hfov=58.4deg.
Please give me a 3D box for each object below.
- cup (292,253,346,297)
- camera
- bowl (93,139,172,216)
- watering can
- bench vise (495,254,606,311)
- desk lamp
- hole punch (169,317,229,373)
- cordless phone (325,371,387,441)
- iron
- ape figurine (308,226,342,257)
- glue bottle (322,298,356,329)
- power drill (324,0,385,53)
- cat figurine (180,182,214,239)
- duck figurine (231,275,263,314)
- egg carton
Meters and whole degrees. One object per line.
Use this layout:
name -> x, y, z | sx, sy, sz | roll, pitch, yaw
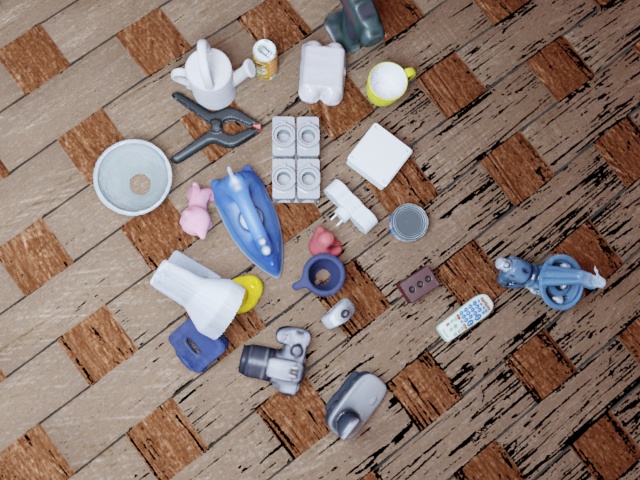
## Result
cup -> -0.006, 0.084, 1.244 | 0.118, 0.095, 0.092 | -23, 85, -6
camera -> -0.097, 0.249, 1.214 | 0.137, 0.100, 0.143 | 12, 82, -3
bowl -> -0.400, -0.131, 1.251 | 0.167, 0.074, 0.167 | 1, 83, -4
watering can -> -0.230, -0.363, 1.232 | 0.173, 0.194, 0.101 | -25, 85, -7
bench vise -> 0.485, 0.089, 1.216 | 0.207, 0.219, 0.121 | 0, 83, -4
desk lamp -> -0.254, 0.106, 1.163 | 0.203, 0.213, 0.118 | 31, 82, 0
hole punch -> -0.257, 0.220, 1.210 | 0.101, 0.091, 0.108 | -41, 87, -8
cordless phone -> 0.080, 0.345, 1.172 | 0.094, 0.185, 0.148 | 36, 82, 1
iron -> -0.142, -0.039, 1.225 | 0.119, 0.141, 0.258 | -26, 85, -7
ape figurine -> 0.012, 0.004, 1.256 | 0.076, 0.092, 0.078 | -20, 85, -6
glue bottle -> 0.044, 0.155, 1.199 | 0.078, 0.173, 0.037 | -40, 87, -7
power drill -> 0.062, -0.516, 1.265 | 0.075, 0.208, 0.229 | -28, 86, -7
cat figurine -> -0.266, -0.062, 1.231 | 0.067, 0.117, 0.128 | 1, 83, -4
duck figurine -> -0.171, 0.117, 1.232 | 0.104, 0.086, 0.077 | -36, 87, -7
egg carton -> 0.007, -0.383, 1.314 | 0.107, 0.069, 0.150 | 3, 83, -4
